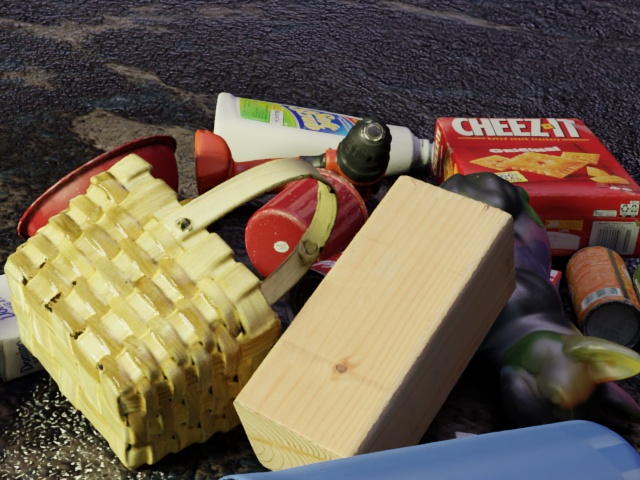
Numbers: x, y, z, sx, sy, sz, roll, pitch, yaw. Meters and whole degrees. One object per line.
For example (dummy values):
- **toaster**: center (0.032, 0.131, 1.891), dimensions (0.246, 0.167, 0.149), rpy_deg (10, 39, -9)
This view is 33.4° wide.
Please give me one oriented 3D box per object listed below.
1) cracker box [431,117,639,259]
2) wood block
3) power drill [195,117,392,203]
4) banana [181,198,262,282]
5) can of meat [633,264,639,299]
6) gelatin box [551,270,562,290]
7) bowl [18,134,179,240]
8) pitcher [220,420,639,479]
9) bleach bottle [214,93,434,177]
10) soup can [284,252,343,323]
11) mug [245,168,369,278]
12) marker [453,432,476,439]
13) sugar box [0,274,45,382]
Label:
- **cracker box**: center (0.209, -0.058, 1.056), dimensions (0.164, 0.072, 0.213), rpy_deg (1, 26, -5)
- **wood block**: center (0.044, 0.067, 0.716), dimensions (0.091, 0.090, 0.205), rpy_deg (23, 60, 27)
- **power drill**: center (-0.027, -0.073, 1.042), dimensions (0.187, 0.057, 0.184), rpy_deg (1, -17, -5)
- **banana**: center (-0.112, 0.010, 0.972), dimensions (0.069, 0.037, 0.198), rpy_deg (4, 24, -29)
- **can of meat**: center (0.313, 0.055, 0.888), dimensions (0.084, 0.057, 0.102), rpy_deg (38, 23, -12)
- **gelatin box**: center (0.168, 0.049, 0.948), dimensions (0.073, 0.030, 0.089), rpy_deg (14, 28, 20)
- **bowl**: center (-0.183, -0.025, 0.946), dimensions (0.161, 0.162, 0.055), rpy_deg (-26, 79, -46)
- **pitcher**: center (0.060, 0.171, 0.585), dimensions (0.242, 0.145, 0.149), rpy_deg (-6, 40, -30)
- **bleach bottle**: center (0.005, -0.114, 1.216), dimensions (0.250, 0.068, 0.102), rpy_deg (5, 28, -5)
- **soup can**: center (0.028, 0.042, 0.893), dimensions (0.069, 0.068, 0.102), rpy_deg (25, 31, 34)
- **mug**: center (-0.006, 0.001, 0.963), dimensions (0.117, 0.093, 0.081), rpy_deg (47, 41, 2)
- **marker**: center (0.154, 0.150, 0.749), dimensions (0.121, 0.020, 0.020), rpy_deg (5, 26, 1)
- **sugar box**: center (-0.193, 0.051, 0.860), dimensions (0.175, 0.048, 0.093), rpy_deg (-19, 35, -34)
